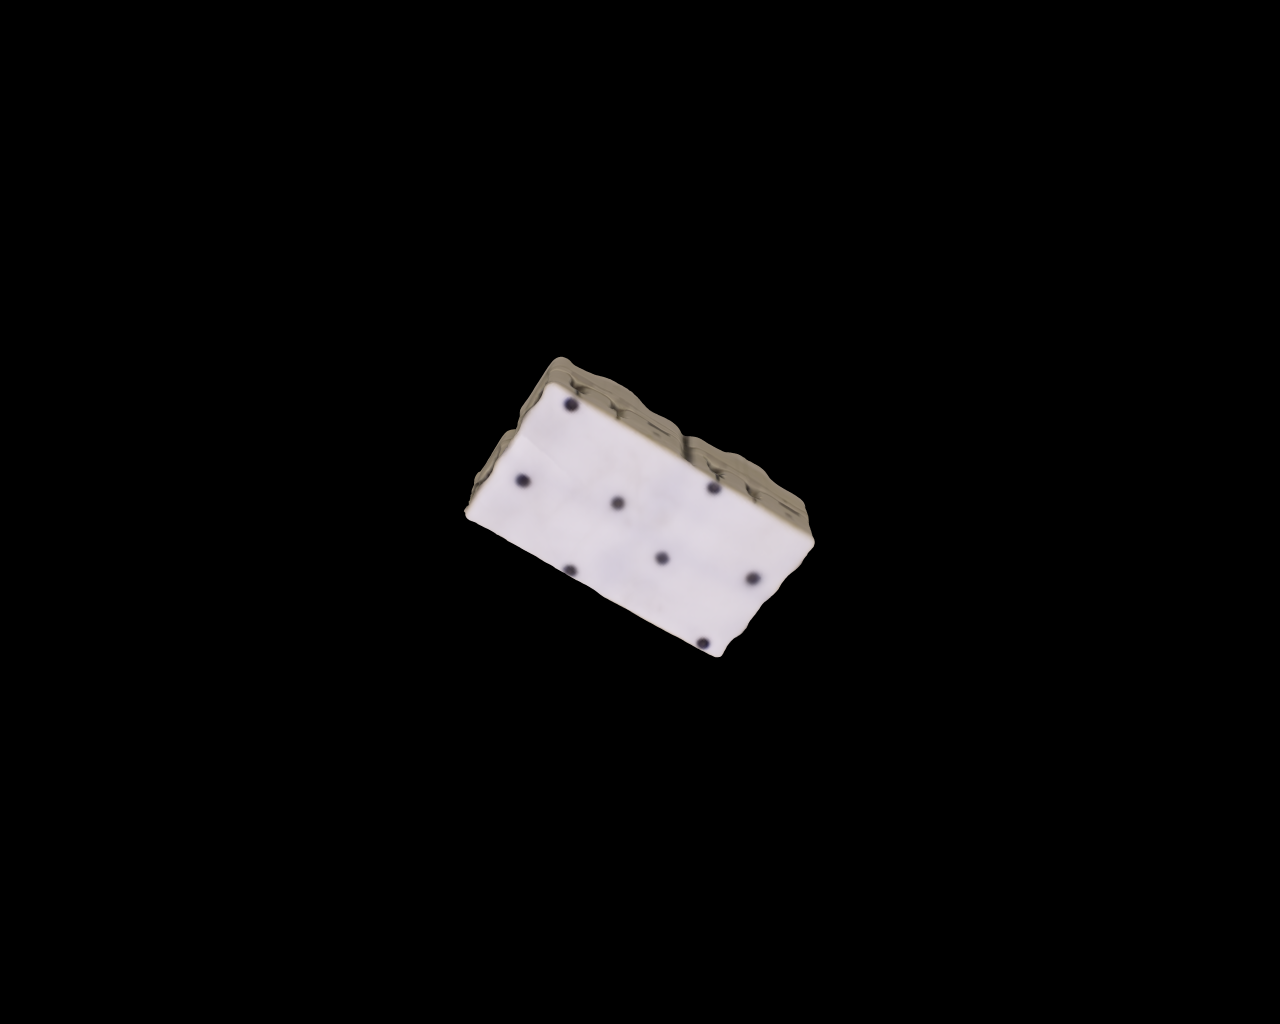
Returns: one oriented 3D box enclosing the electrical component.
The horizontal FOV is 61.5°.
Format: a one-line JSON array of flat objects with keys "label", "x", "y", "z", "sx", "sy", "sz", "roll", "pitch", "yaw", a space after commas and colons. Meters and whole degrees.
[{"label": "electrical component", "x": 0.001, "y": -0.003, "z": 0.650, "sx": 0.186, "sy": 0.105, "sz": 0.060, "roll": 30, "pitch": 23, "yaw": -14}]
